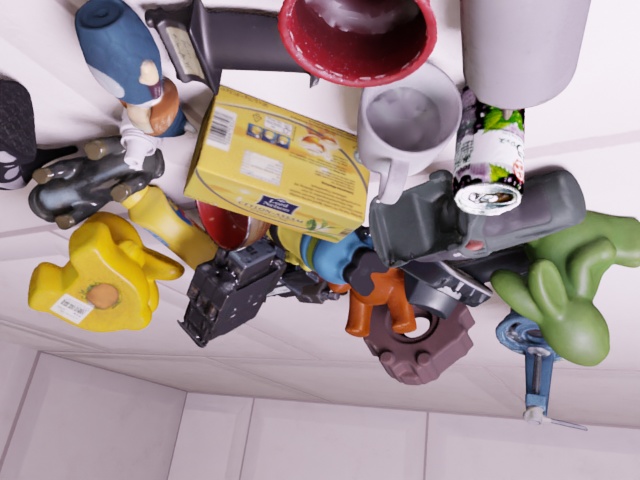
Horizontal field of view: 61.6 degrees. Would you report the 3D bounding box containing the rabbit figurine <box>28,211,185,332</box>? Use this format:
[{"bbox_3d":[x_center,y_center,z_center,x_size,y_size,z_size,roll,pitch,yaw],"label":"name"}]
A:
[{"bbox_3d":[-0.252,0.025,0.667,0.162,0.173,0.122,29,108,-32],"label":"rabbit figurine"}]

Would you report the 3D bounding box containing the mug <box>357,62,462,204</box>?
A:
[{"bbox_3d":[0.069,-0.083,0.467,0.081,0.109,0.107,5,170,-1],"label":"mug"}]

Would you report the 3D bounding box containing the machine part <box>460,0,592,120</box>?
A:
[{"bbox_3d":[0.118,-0.155,0.306,0.079,0.079,0.243,1,155,18],"label":"machine part"}]

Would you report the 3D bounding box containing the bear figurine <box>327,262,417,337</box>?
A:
[{"bbox_3d":[0.052,0.058,0.773,0.120,0.132,0.195,-11,157,29],"label":"bear figurine"}]

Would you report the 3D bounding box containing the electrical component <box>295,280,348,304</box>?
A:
[{"bbox_3d":[0.002,0.077,0.908,0.102,0.078,0.045,-6,134,33],"label":"electrical component"}]

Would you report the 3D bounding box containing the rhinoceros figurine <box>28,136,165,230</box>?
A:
[{"bbox_3d":[-0.270,-0.068,0.624,0.190,0.112,0.073,-20,109,25],"label":"rhinoceros figurine"}]

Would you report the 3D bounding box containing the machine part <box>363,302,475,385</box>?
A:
[{"bbox_3d":[0.152,0.135,0.851,0.180,0.179,0.056,-4,140,27],"label":"machine part"}]

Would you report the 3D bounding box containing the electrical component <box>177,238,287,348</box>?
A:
[{"bbox_3d":[-0.107,0.057,0.670,0.058,0.115,0.134,41,128,15],"label":"electrical component"}]

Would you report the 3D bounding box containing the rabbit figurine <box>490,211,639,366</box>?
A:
[{"bbox_3d":[0.289,0.053,0.615,0.159,0.170,0.121,16,156,-19],"label":"rabbit figurine"}]

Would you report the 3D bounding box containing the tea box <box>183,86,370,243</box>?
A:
[{"bbox_3d":[-0.038,-0.071,0.534,0.169,0.098,0.068,19,155,-19],"label":"tea box"}]

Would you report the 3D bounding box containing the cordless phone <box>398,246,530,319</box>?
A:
[{"bbox_3d":[0.216,0.036,0.739,0.184,0.089,0.146,-24,145,35],"label":"cordless phone"}]

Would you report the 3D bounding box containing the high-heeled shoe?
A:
[{"bbox_3d":[-0.361,-0.100,0.559,0.145,0.086,0.248,-12,176,-1],"label":"high-heeled shoe"}]

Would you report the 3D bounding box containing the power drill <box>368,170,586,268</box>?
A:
[{"bbox_3d":[0.144,-0.011,0.572,0.232,0.086,0.207,-20,161,41],"label":"power drill"}]

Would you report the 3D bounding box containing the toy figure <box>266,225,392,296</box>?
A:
[{"bbox_3d":[0.001,-0.005,0.631,0.180,0.082,0.089,35,157,48],"label":"toy figure"}]

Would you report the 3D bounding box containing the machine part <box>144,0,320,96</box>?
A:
[{"bbox_3d":[-0.063,-0.152,0.430,0.139,0.039,0.084,5,149,13],"label":"machine part"}]

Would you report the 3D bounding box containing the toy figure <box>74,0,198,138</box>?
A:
[{"bbox_3d":[-0.158,-0.137,0.472,0.058,0.064,0.154,-21,152,-4],"label":"toy figure"}]

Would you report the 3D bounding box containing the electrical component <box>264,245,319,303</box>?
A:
[{"bbox_3d":[-0.056,0.045,0.757,0.119,0.048,0.074,-20,138,34],"label":"electrical component"}]

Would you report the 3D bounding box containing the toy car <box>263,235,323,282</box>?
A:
[{"bbox_3d":[-0.062,0.021,0.819,0.089,0.053,0.202,-8,154,40],"label":"toy car"}]

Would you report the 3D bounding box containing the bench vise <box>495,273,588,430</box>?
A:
[{"bbox_3d":[0.335,0.173,0.820,0.129,0.240,0.223,4,141,22],"label":"bench vise"}]
